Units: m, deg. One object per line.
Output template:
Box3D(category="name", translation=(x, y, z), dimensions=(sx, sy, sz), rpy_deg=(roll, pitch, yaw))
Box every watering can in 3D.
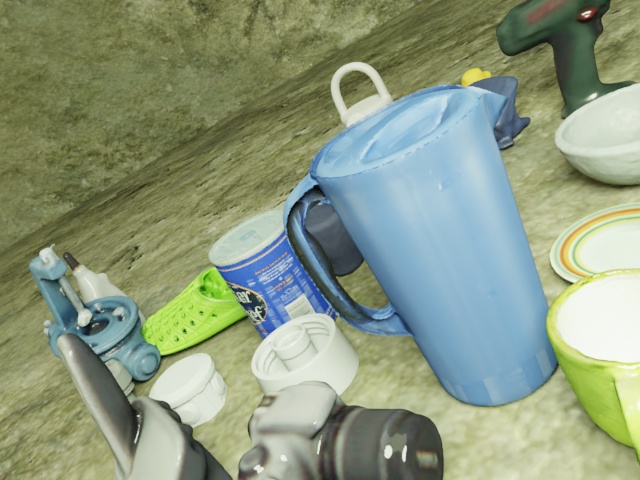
Box3D(category="watering can", translation=(0.089, -0.221, 1.021), dimensions=(0.101, 0.194, 0.172), rpy_deg=(-27, 23, 4))

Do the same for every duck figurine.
Box3D(category="duck figurine", translation=(0.279, -0.261, 1.024), dimensions=(0.105, 0.086, 0.077), rpy_deg=(-41, 26, -26))

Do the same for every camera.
Box3D(category="camera", translation=(0.010, 0.166, 0.420), dimensions=(0.136, 0.101, 0.143), rpy_deg=(-12, 28, 35))

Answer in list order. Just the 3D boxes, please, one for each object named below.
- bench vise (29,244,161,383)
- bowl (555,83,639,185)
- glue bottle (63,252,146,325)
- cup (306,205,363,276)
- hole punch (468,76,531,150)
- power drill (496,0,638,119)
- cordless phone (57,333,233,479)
Box3D(category="bench vise", translation=(-0.345, 0.114, 0.787), dimensions=(0.207, 0.220, 0.121), rpy_deg=(-18, 25, 24))
Box3D(category="bowl", translation=(0.354, -0.109, 0.634), dimensions=(0.167, 0.075, 0.167), rpy_deg=(-24, 23, 11))
Box3D(category="glue bottle", translation=(-0.347, 0.089, 0.903), dimensions=(0.037, 0.173, 0.078), rpy_deg=(-18, 25, 23))
Box3D(category="cup", translation=(0.007, 0.003, 0.774), dimensions=(0.117, 0.095, 0.092), rpy_deg=(-16, 26, 29))
Box3D(category="hole punch", translation=(0.261, -0.197, 0.903), dimensions=(0.101, 0.091, 0.108), rpy_deg=(-42, 26, -29))
Box3D(category="power drill", translation=(0.375, -0.282, 0.797), dimensions=(0.229, 0.209, 0.076), rpy_deg=(-14, 27, 31))
Box3D(category="cordless phone", translation=(-0.175, 0.172, 0.514), dimensions=(0.094, 0.185, 0.147), rpy_deg=(-42, 26, -27))
